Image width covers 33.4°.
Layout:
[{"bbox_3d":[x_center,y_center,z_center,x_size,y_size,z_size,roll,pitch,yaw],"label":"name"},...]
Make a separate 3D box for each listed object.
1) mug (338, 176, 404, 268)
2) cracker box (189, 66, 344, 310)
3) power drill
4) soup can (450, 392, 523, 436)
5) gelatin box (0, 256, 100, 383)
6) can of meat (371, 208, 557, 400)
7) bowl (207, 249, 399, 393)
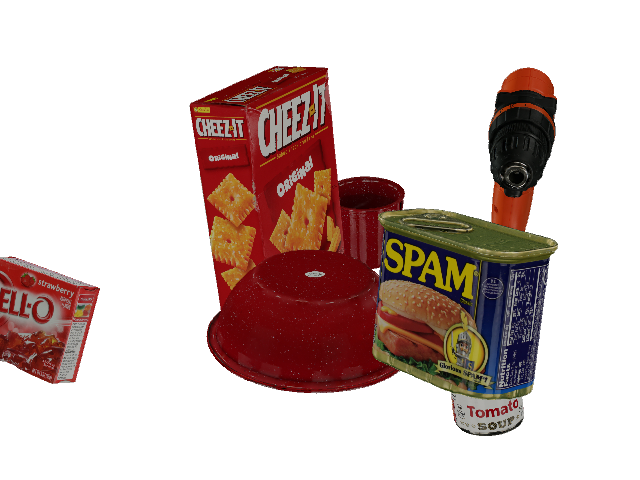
[{"bbox_3d":[0.059,-0.024,1.252,0.093,0.081,0.117,17,33,33],"label":"mug"},{"bbox_3d":[-0.044,-0.051,1.055,0.072,0.214,0.164,5,23,27],"label":"cracker box"},{"bbox_3d":[0.162,-0.033,0.895,0.057,0.188,0.184,10,31,11],"label":"power drill"},{"bbox_3d":[0.153,0.123,1.004,0.068,0.102,0.068,-8,19,3],"label":"soup can"},{"bbox_3d":[-0.212,0.057,0.784,0.089,0.073,0.030,17,3,25],"label":"gelatin box"},{"bbox_3d":[0.076,0.034,0.591,0.057,0.084,0.102,-7,17,-39],"label":"can of meat"},{"bbox_3d":[-0.005,0.050,0.808,0.162,0.055,0.162,2,24,-1],"label":"bowl"}]
